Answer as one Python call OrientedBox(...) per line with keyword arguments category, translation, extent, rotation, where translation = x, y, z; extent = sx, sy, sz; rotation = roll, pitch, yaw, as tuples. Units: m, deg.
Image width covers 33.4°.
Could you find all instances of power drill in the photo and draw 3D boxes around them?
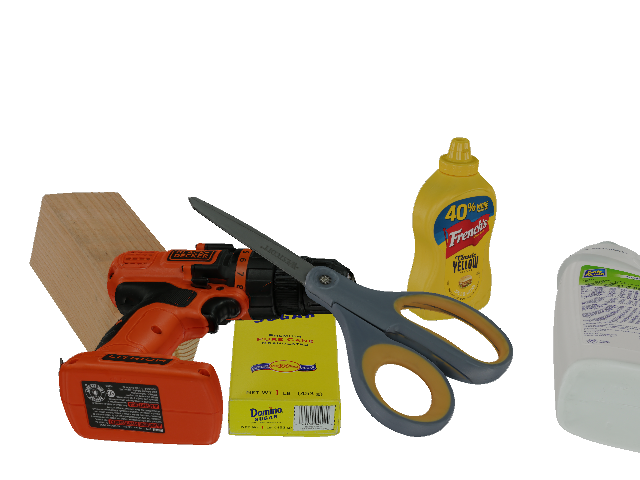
OrientedBox(category="power drill", translation=(-0.078, 0.062, 0.718), extent=(0.184, 0.057, 0.187), rotation=(-1, 24, 13))

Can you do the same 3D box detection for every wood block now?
OrientedBox(category="wood block", translation=(-0.206, 0.042, 1.070), extent=(0.090, 0.091, 0.206), rotation=(-4, 35, -38))

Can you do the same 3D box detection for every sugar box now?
OrientedBox(category="sugar box", translation=(-0.032, 0.098, 0.938), extent=(0.093, 0.048, 0.176), rotation=(2, 34, -3))

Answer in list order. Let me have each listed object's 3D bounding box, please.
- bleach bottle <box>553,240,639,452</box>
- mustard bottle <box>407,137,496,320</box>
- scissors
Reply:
OrientedBox(category="bleach bottle", translation=(0.229, 0.063, 0.807), extent=(0.102, 0.068, 0.250), rotation=(11, 25, 9))
OrientedBox(category="mustard bottle", translation=(0.141, -0.015, 1.127), extent=(0.096, 0.192, 0.058), rotation=(-11, 24, -27))
OrientedBox(category="scissors", translation=(0.002, 0.040, 0.570), extent=(0.202, 0.096, 0.016), rotation=(20, -41, 9))
